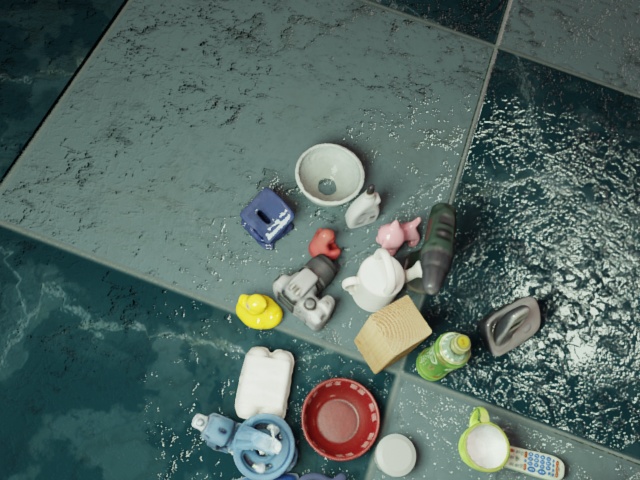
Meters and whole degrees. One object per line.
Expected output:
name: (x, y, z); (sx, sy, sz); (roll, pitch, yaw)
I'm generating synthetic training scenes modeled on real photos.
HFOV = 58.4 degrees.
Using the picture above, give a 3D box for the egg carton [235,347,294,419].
egg carton: (-0.114, 0.297, 1.179); (0.107, 0.069, 0.150); (9, 66, -3)

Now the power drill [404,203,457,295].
power drill: (0.241, 0.043, 1.253); (0.075, 0.208, 0.230); (16, 66, 1)

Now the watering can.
watering can: (0.137, 0.078, 1.234); (0.173, 0.194, 0.101); (-29, 73, -17)

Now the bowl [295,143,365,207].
bowl: (0.021, -0.144, 1.380); (0.167, 0.075, 0.167); (2, 67, -6)

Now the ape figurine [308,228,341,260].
ape figurine: (0.012, 0.005, 1.306); (0.076, 0.092, 0.078); (-12, 69, -11)

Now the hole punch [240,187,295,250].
hole punch: (-0.121, -0.048, 1.314); (0.101, 0.091, 0.108); (-41, 77, -20)

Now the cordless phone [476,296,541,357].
cordless phone: (0.430, 0.170, 1.233); (0.148, 0.185, 0.094); (-29, 73, -17)

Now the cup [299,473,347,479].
cup: (-0.003, 0.487, 1.096); (0.118, 0.095, 0.091); (-33, 74, -18)

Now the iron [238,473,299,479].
iron: (-0.149, 0.499, 1.049); (0.259, 0.141, 0.118); (-27, 72, -16)

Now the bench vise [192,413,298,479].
bench vise: (-0.140, 0.380, 1.058); (0.207, 0.220, 0.121); (4, 66, -5)

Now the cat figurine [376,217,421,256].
cat figurine: (0.180, -0.015, 1.320); (0.128, 0.118, 0.067); (-27, 72, -16)

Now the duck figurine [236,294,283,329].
duck figurine: (-0.130, 0.146, 1.232); (0.104, 0.086, 0.077); (20, 66, 2)

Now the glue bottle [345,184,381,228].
glue bottle: (0.106, -0.083, 1.310); (0.078, 0.173, 0.037); (-16, 69, -13)

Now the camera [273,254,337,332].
camera: (-0.013, 0.103, 1.256); (0.143, 0.101, 0.137); (41, 69, 11)
